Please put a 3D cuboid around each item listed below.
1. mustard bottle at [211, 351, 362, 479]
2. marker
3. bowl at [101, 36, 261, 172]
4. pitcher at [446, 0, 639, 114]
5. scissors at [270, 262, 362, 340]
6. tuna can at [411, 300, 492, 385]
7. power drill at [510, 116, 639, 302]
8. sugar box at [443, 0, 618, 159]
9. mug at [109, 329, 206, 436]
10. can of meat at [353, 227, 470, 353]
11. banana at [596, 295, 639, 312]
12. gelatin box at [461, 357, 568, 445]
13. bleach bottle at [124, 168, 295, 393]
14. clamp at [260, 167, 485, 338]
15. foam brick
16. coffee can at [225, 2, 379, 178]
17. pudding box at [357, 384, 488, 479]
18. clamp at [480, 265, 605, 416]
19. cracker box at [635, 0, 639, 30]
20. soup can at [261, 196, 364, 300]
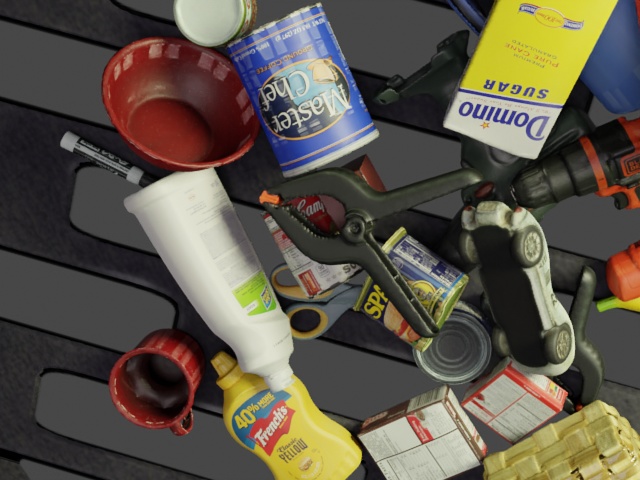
[{"bbox_3d":[-0.048,0.195,1.166,0.096,0.058,0.191,-40,96,16],"label":"mustard bottle"},{"bbox_3d":[-0.218,-0.080,1.132,0.121,0.020,0.020,27,108,0],"label":"marker"},{"bbox_3d":[-0.141,-0.123,1.058,0.162,0.162,0.055,32,141,-1],"label":"bowl"},{"bbox_3d":[0.229,-0.229,0.965,0.243,0.144,0.149,49,142,-10],"label":"pitcher"},{"bbox_3d":[0.041,0.074,1.138,0.202,0.016,0.096,13,106,6],"label":"scissors"},{"bbox_3d":[0.139,0.108,1.124,0.086,0.033,0.086,2,106,8],"label":"tuna can"},{"bbox_3d":[0.288,-0.028,1.008,0.184,0.057,0.187,-21,129,11],"label":"power drill"},{"bbox_3d":[0.181,-0.161,0.927,0.093,0.048,0.176,21,126,1],"label":"sugar box"},{"bbox_3d":[-0.167,0.157,1.161,0.093,0.081,0.117,-23,101,14],"label":"mug"},{"bbox_3d":[0.091,0.052,1.064,0.084,0.057,0.102,34,134,13],"label":"can of meat"},{"bbox_3d":[0.380,0.096,1.085,0.198,0.037,0.070,35,126,-1],"label":"banana"},{"bbox_3d":[0.202,0.167,1.117,0.073,0.030,0.089,37,135,-2],"label":"gelatin box"},{"bbox_3d":[-0.100,0.046,1.100,0.068,0.102,0.251,-22,98,40],"label":"bleach bottle"},{"bbox_3d":[0.041,-0.003,1.011,0.210,0.036,0.164,12,100,18],"label":"clamp"},{"bbox_3d":[0.034,-0.046,1.073,0.051,0.078,0.053,-27,100,14],"label":"foam brick"},{"bbox_3d":[-0.017,-0.144,1.035,0.103,0.102,0.140,-23,99,14],"label":"coffee can"},{"bbox_3d":[0.111,0.219,1.154,0.114,0.039,0.090,-28,101,25],"label":"pudding box"},{"bbox_3d":[0.254,0.105,1.100,0.120,0.039,0.171,-24,107,31],"label":"clamp"},{"bbox_3d":[0.367,-0.150,0.913,0.072,0.213,0.164,-8,87,55],"label":"cracker box"},{"bbox_3d":[-0.007,0.001,1.090,0.068,0.068,0.102,-29,91,15],"label":"soup can"}]
